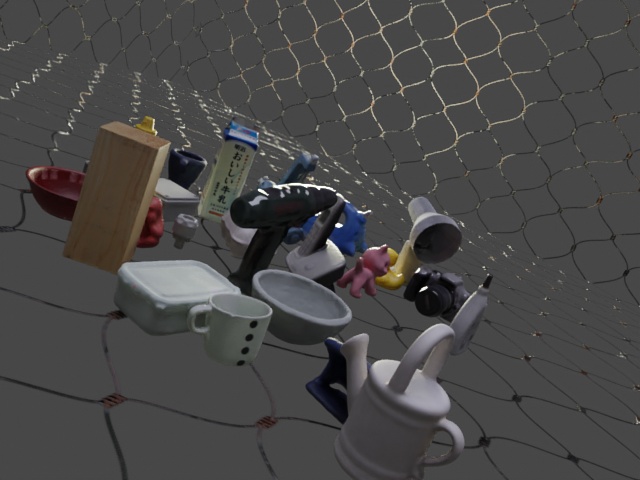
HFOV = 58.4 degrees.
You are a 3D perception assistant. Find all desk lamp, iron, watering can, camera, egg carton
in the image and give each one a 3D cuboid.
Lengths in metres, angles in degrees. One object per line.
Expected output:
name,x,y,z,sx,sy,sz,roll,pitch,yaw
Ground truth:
desk lamp,0.237,0.010,1.412,0.118,0.213,0.202,17,16,-22
iron,0.012,-0.057,1.451,0.257,0.141,0.119,30,16,23
watering can,0.090,0.176,0.657,0.172,0.194,0.101,27,15,13
camera,0.257,0.118,1.289,0.142,0.101,0.137,31,17,28
egg carton,-0.148,-0.009,1.190,0.107,0.069,0.150,15,17,-28

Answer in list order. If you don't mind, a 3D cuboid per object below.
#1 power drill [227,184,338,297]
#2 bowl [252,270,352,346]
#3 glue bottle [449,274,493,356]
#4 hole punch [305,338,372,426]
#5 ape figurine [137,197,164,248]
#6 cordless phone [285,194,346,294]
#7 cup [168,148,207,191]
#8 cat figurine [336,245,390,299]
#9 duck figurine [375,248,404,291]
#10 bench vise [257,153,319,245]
power drill,-0.077,-0.006,1.014,0.075,0.208,0.230,33,18,32
bowl,-0.039,0.117,0.903,0.167,0.075,0.167,22,15,-6
glue bottle,0.296,0.143,1.119,0.037,0.173,0.078,32,18,32
hole punch,0.051,0.185,0.769,0.108,0.091,0.101,34,19,36
ape figurine,-0.303,-0.033,0.998,0.077,0.092,0.076,29,16,22
cordless phone,0.011,0.004,1.153,0.094,0.185,0.147,15,17,-27
cup,-0.334,-0.162,1.394,0.092,0.095,0.117,21,15,-9
cat figurine,0.106,0.058,1.238,0.067,0.118,0.128,31,17,29
duck figurine,0.157,0.064,1.356,0.104,0.086,0.078,27,15,16
bench vise,-0.090,-0.124,1.379,0.206,0.220,0.122,31,17,28
